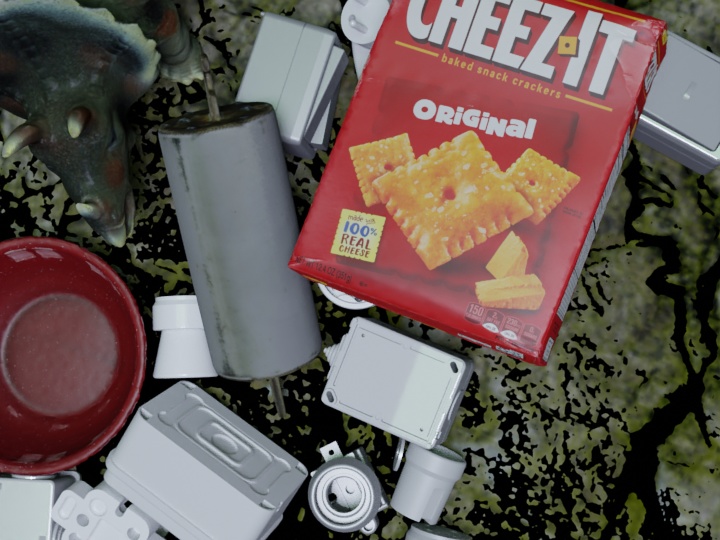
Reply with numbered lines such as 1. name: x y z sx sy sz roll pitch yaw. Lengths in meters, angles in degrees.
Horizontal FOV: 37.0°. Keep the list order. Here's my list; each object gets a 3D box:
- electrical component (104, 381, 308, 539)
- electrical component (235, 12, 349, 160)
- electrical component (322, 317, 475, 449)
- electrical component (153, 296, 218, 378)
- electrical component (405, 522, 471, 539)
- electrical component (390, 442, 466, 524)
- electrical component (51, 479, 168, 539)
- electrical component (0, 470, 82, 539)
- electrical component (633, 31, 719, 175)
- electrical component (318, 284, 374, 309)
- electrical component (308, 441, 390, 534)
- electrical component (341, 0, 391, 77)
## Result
1. electrical component: -0.102 0.136 0.714 0.113 0.078 0.057 35 109 8
2. electrical component: -0.047 -0.118 0.738 0.061 0.062 0.096 18 88 8
3. electrical component: 0.022 0.072 0.720 0.096 0.061 0.061 22 92 15
4. electrical component: -0.121 0.046 0.743 0.045 0.045 0.055 -2 85 6
5. electrical component: 0.048 0.200 0.712 0.045 0.045 0.055 12 87 7
6. electrical component: 0.045 0.141 0.720 0.040 0.040 0.046 23 94 8
7. electrical component: -0.160 0.168 0.726 0.078 0.057 0.058 34 105 5
8. electrical component: -0.246 0.183 0.744 0.100 0.048 0.099 2 84 6
9. electrical component: 0.219 -0.108 0.708 0.096 0.061 0.061 30 90 8
10. electrical component: 0.000 0.000 0.731 0.055 0.047 0.055 0 86 7
11. electrical component: -0.008 0.147 0.717 0.048 0.055 0.066 -27 83 4
12. electrical component: 0.013 -0.166 0.727 0.043 0.079 0.077 -2 85 28
